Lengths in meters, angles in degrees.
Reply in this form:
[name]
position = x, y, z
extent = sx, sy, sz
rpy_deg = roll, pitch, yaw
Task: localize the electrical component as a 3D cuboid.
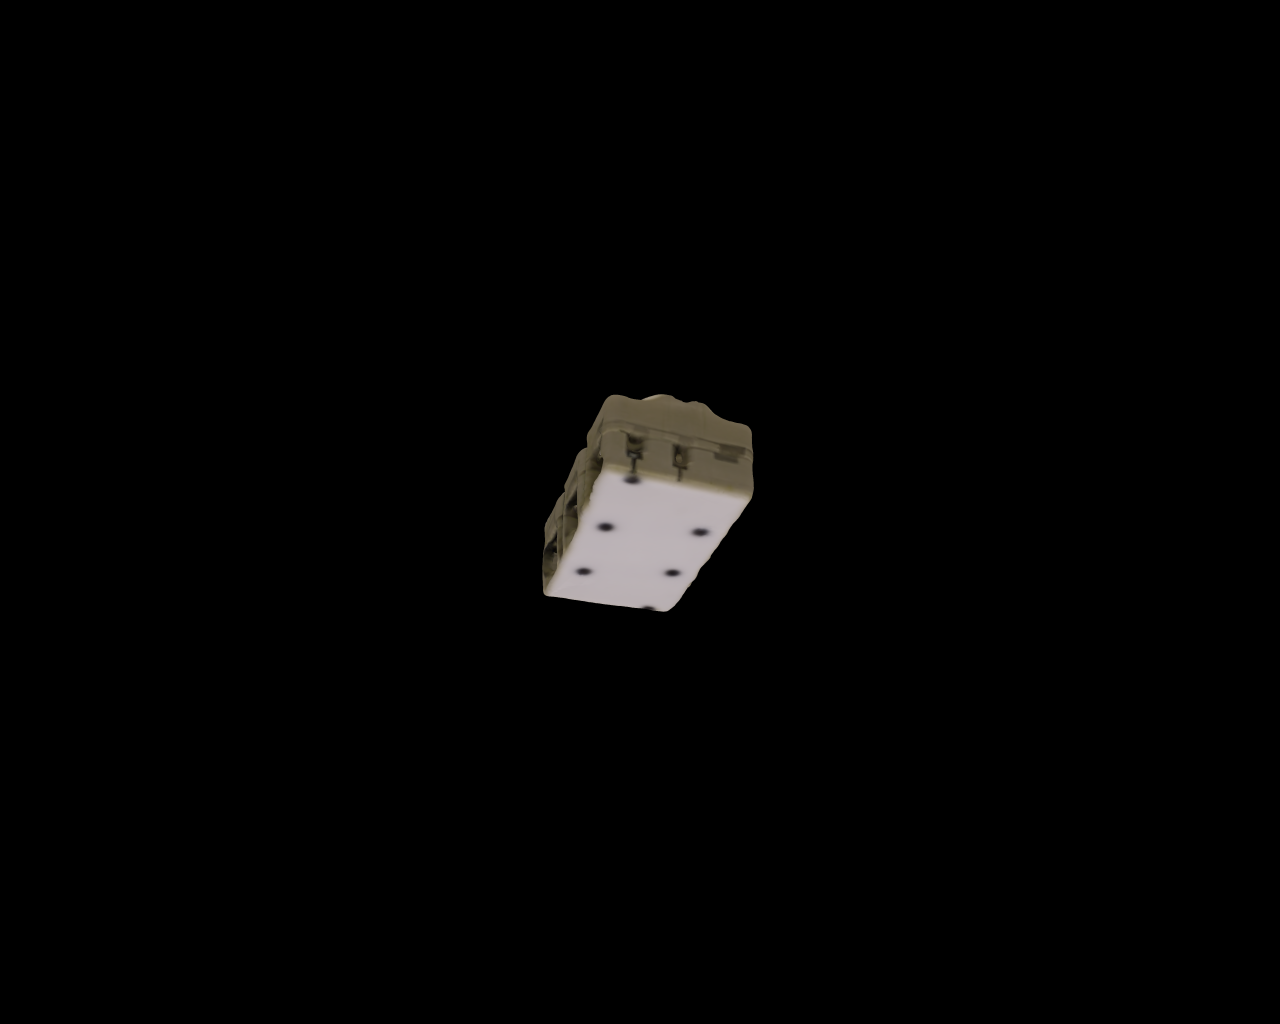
[electrical component]
position = 0.001, -0.003, 0.650
extent = 0.089, 0.062, 0.150
rpy_deg = 10, -34, -15
